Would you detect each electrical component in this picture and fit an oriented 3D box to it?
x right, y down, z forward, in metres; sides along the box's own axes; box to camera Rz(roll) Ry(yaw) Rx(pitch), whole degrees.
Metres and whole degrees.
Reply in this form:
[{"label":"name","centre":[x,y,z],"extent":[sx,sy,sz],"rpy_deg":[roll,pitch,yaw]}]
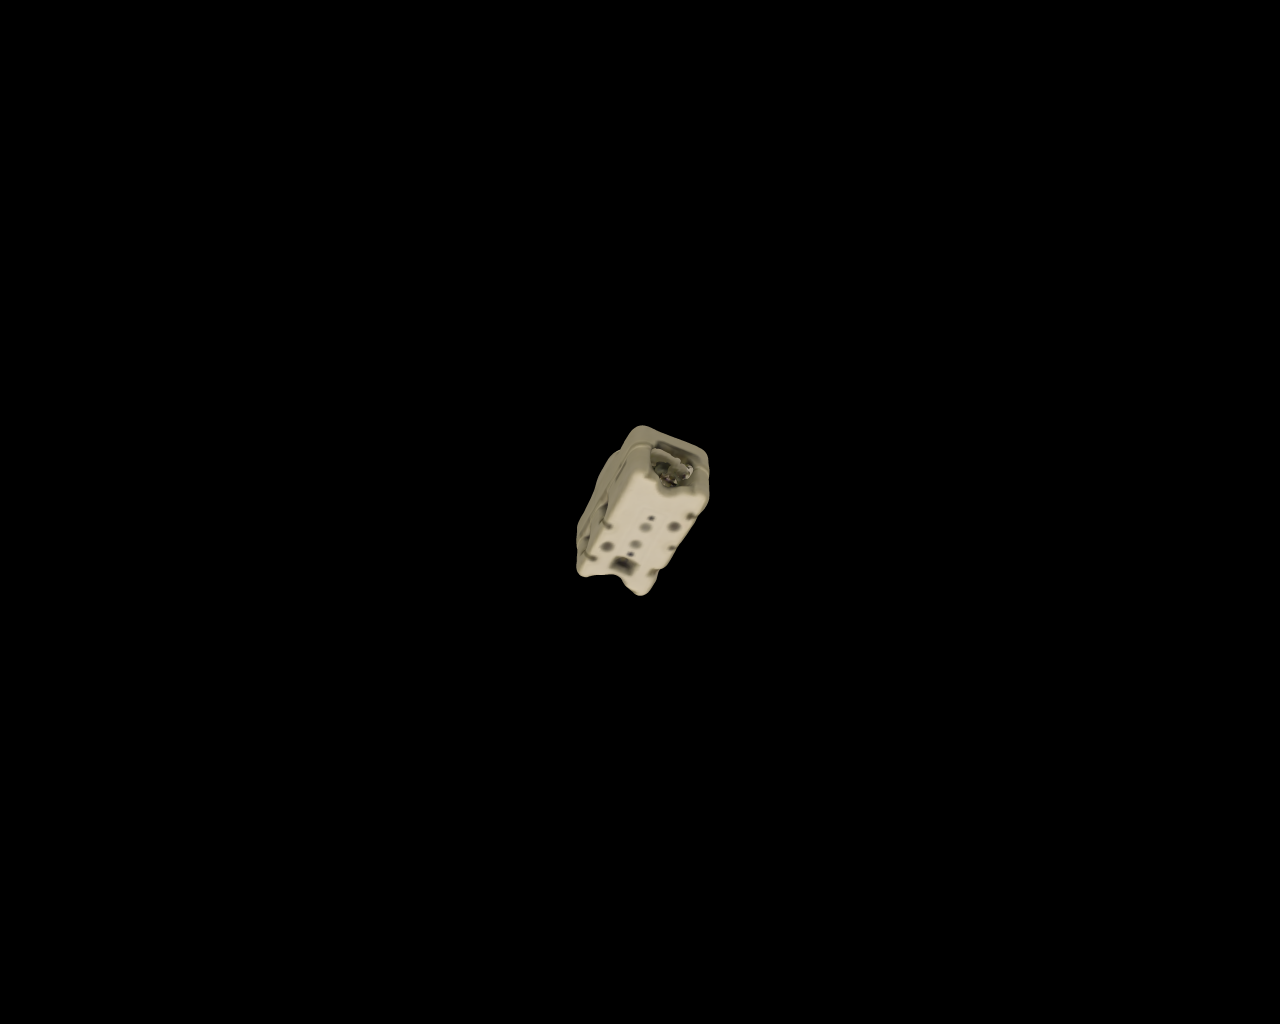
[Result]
[{"label":"electrical component","centre":[0.001,-0.003,0.650],"extent":[0.050,0.089,0.056],"rpy_deg":[21,36,-16]}]
